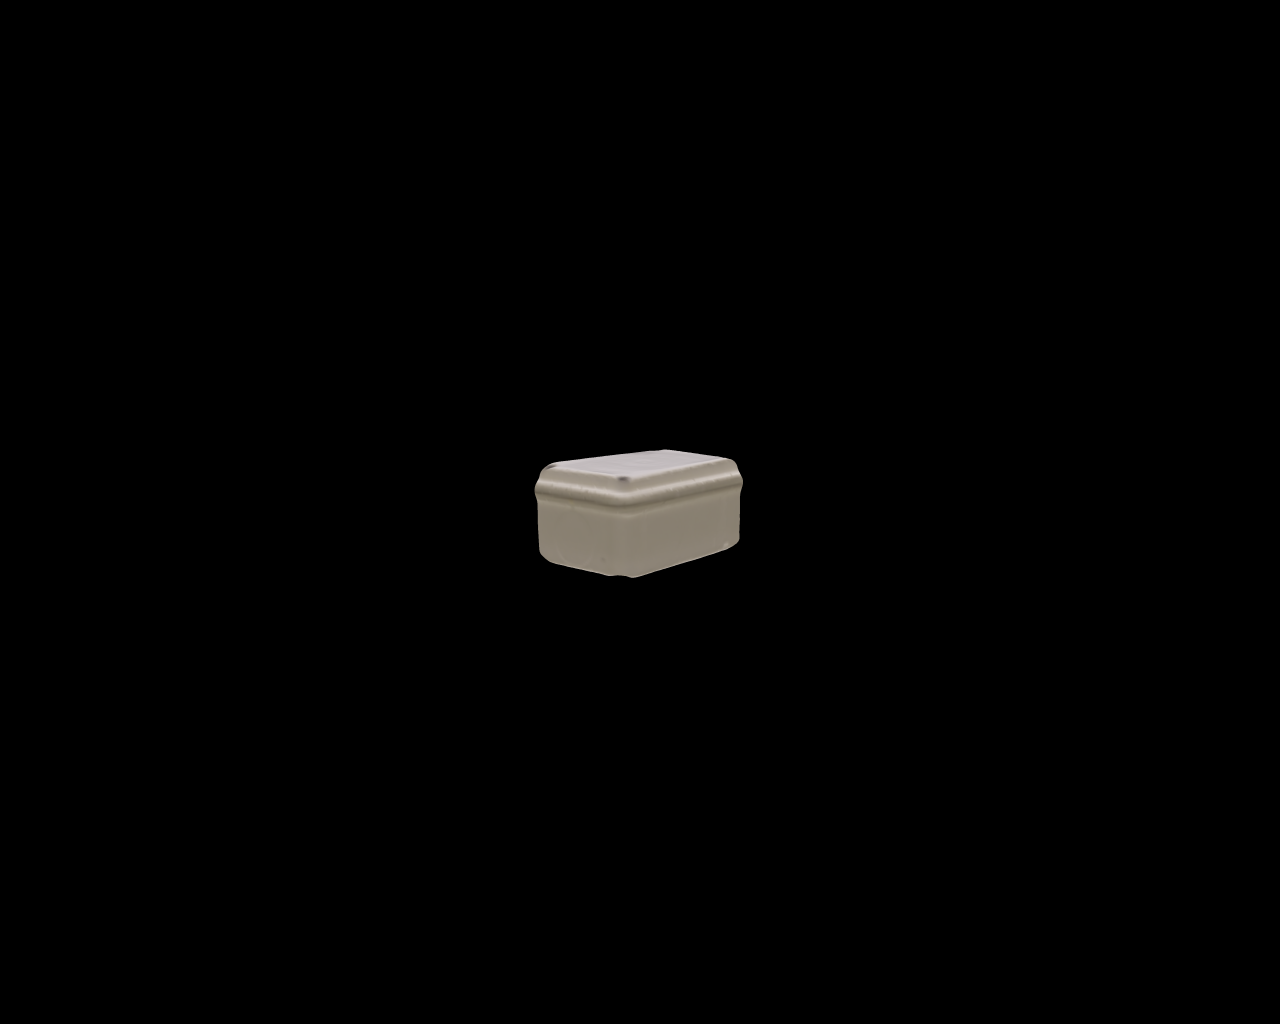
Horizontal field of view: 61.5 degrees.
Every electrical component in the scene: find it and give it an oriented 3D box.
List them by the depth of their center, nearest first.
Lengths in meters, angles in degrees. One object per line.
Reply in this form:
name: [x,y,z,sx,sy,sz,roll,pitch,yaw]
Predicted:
electrical component: [0.001,-0.003,0.650,0.078,0.057,0.113,10,15,42]
